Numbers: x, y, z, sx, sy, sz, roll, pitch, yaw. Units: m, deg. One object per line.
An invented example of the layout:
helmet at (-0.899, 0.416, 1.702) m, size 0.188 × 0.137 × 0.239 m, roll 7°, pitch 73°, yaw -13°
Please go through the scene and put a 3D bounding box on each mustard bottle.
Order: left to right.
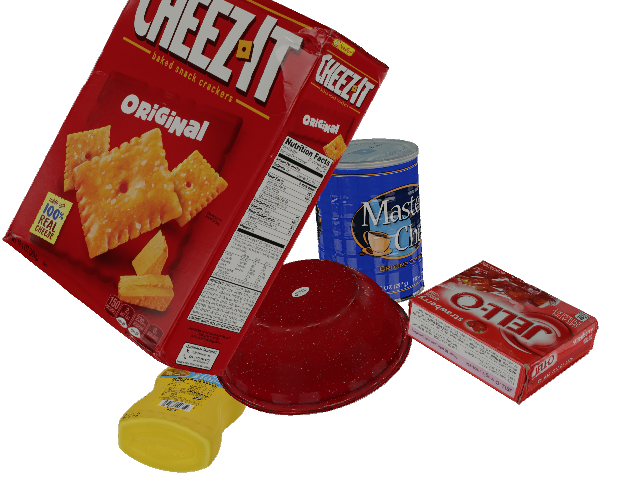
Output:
mustard bottle at (-0.127, 0.163, 1.092) m, size 0.096 × 0.058 × 0.191 m, roll 8°, pitch 21°, yaw 11°

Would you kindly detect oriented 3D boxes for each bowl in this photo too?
bowl at (-0.010, 0.063, 0.842) m, size 0.162 × 0.055 × 0.162 m, roll -9°, pitch 33°, yaw 5°

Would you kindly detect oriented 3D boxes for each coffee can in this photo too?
coffee can at (0.046, -0.019, 1.029) m, size 0.103 × 0.140 × 0.103 m, roll -4°, pitch 17°, yaw 1°

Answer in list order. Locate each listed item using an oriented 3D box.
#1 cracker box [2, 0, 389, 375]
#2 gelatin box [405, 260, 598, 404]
cracker box at (-0.083, -0.051, 0.652) m, size 0.164 × 0.214 × 0.072 m, roll 32°, pitch 6°, yaw 34°
gelatin box at (0.108, 0.052, 0.639) m, size 0.073 × 0.030 × 0.089 m, roll -24°, pitch 40°, yaw -39°
